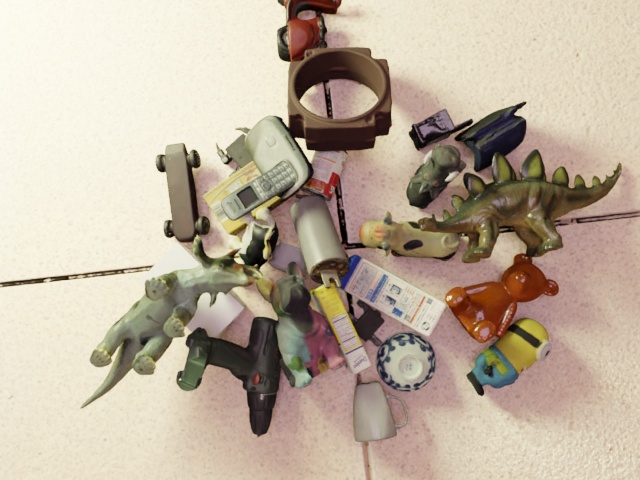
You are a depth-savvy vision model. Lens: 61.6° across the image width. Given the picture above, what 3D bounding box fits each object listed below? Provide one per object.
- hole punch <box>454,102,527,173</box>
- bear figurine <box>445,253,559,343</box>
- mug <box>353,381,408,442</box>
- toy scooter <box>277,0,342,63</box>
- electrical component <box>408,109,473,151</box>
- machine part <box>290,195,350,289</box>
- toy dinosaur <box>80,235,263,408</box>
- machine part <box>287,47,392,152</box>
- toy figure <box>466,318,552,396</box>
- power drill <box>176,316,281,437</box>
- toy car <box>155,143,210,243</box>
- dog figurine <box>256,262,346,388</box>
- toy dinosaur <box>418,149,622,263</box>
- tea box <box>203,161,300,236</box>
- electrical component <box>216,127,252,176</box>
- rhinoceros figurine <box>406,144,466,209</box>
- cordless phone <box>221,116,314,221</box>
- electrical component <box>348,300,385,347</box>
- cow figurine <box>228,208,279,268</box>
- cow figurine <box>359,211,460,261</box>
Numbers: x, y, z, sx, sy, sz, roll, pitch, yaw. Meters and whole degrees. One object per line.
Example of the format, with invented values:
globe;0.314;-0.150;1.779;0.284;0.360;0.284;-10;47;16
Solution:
hole punch;0.341;-0.197;1.053;0.142;0.116;0.092;-30;94;1
bear figurine;0.351;0.106;1.025;0.196;0.131;0.120;-36;67;6
mug;0.112;0.328;1.044;0.110;0.080;0.107;-12;77;6
toy scooter;-0.021;-0.448;1.099;0.135;0.075;0.183;-1;82;1
electrical component;0.242;-0.227;1.074;0.119;0.075;0.047;-26;87;4
machine part;-0.002;-0.003;1.024;0.079;0.079;0.243;-19;49;1
toy dinosaur;-0.290;0.137;0.981;0.405;0.192;0.131;-39;97;19
machine part;0.037;-0.277;1.046;0.202;0.087;0.201;-2;64;3
toy figure;0.364;0.225;1.040;0.180;0.082;0.089;-34;88;2
power drill;-0.159;0.254;1.015;0.207;0.086;0.232;17;79;-35
toy car;-0.280;-0.095;1.097;0.089;0.053;0.202;-8;90;12
dog figurine;-0.044;0.157;1.013;0.108;0.191;0.219;-22;81;-15
toy dinosaur;0.392;-0.067;1.014;0.471;0.105;0.198;-6;82;-18
tea box;-0.137;-0.094;1.083;0.170;0.068;0.098;-33;87;-2
electrical component;-0.164;-0.183;1.101;0.102;0.045;0.078;-36;85;0
rhinoceros figurine;0.213;-0.123;1.017;0.073;0.190;0.112;45;70;7
cordless phone;-0.119;-0.130;1.006;0.184;0.088;0.146;-32;86;-5
electrical component;0.098;0.168;1.082;0.094;0.021;0.063;44;89;4
cow figurine;-0.131;0.028;1.043;0.098;0.068;0.167;49;128;38
cow figurine;0.172;-0.002;1.038;0.195;0.127;0.085;6;84;0
